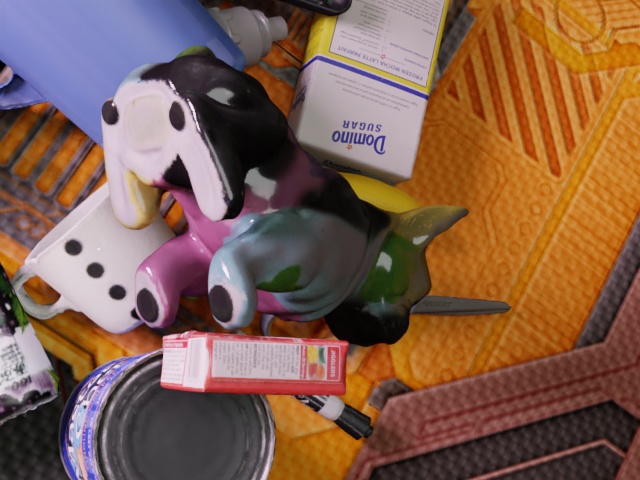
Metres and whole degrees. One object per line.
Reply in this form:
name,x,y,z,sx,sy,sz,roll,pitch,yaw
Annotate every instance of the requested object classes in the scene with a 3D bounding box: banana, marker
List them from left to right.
marker,-0.013,0.102,0.739,0.121,0.020,0.020,35,71,-12
banana,-0.010,-0.015,0.752,0.197,0.037,0.069,-14,113,-19

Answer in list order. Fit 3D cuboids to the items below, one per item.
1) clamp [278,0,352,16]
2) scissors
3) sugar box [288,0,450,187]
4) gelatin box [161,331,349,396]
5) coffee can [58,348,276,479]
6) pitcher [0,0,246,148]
clamp,-0.066,-0.196,0.706,0.171,0.120,0.039,6,63,8
scissors,0.051,0.028,0.762,0.201,0.016,0.096,-12,110,-21
sugar box,0.037,-0.136,0.782,0.093,0.048,0.176,18,80,-17
gelatin box,-0.036,0.063,0.545,0.073,0.089,0.030,5,82,-21
coffee can,-0.096,0.118,0.640,0.102,0.140,0.103,3,81,-20
pitcher,-0.173,-0.153,0.670,0.242,0.149,0.144,45,54,-12
